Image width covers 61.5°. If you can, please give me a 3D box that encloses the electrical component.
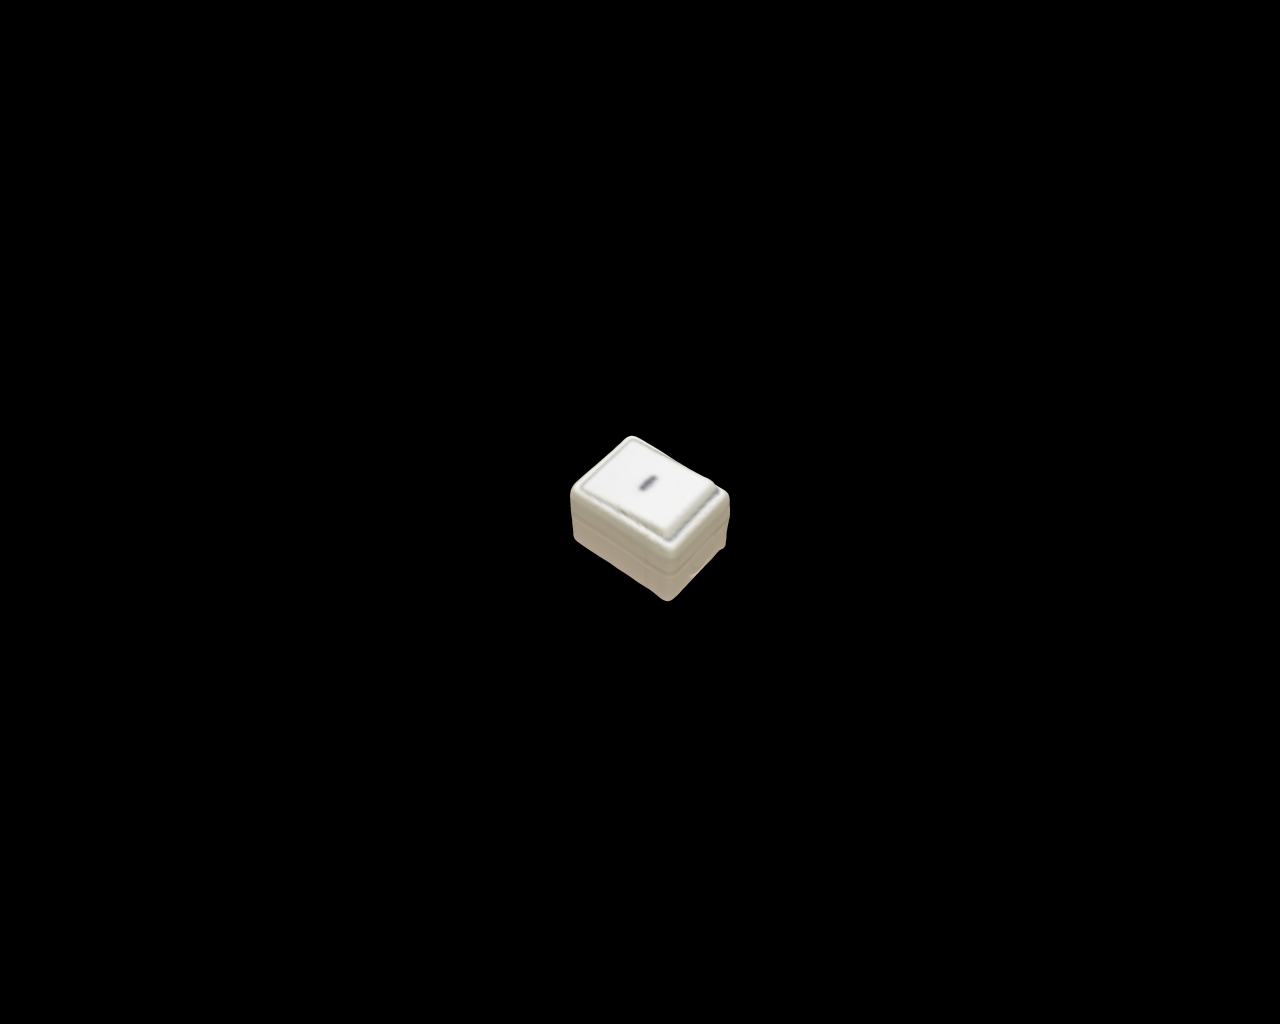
[{"bbox_3d":[0.001,-0.003,0.650,0.096,0.061,0.062,33,58,24],"label":"electrical component"}]
